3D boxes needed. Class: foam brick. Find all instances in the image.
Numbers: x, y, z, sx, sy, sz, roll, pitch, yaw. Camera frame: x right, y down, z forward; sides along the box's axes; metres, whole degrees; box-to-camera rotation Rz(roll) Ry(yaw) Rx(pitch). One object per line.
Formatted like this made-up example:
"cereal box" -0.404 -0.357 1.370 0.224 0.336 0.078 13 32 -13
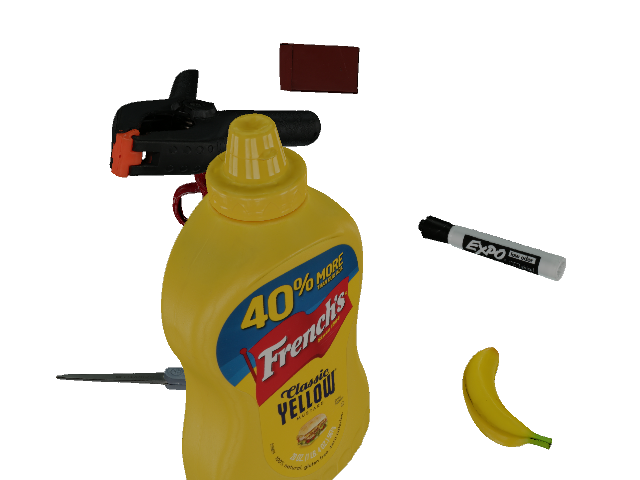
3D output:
"foam brick" -0.002 -0.188 1.165 0.078 0.051 0.053 0 11 -16

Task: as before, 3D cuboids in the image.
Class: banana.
"banana" 0.196 0.179 1.213 0.069 0.037 0.198 10 25 -15

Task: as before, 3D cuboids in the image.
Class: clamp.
"clamp" -0.092 -0.082 0.729 0.120 0.039 0.171 21 24 31

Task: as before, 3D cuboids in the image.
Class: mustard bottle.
"mustard bottle" -0.023 0.032 0.470 0.096 0.192 0.058 -27 42 -30

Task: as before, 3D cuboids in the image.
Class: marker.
"marker" 0.131 0.004 0.829 0.121 0.020 0.020 19 10 29

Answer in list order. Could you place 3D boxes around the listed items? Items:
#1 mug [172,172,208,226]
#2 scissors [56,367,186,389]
"mug" -0.084 -0.034 1.030 0.117 0.081 0.093 -6 40 -6
"scissors" -0.102 0.104 0.867 0.202 0.016 0.096 6 22 15
